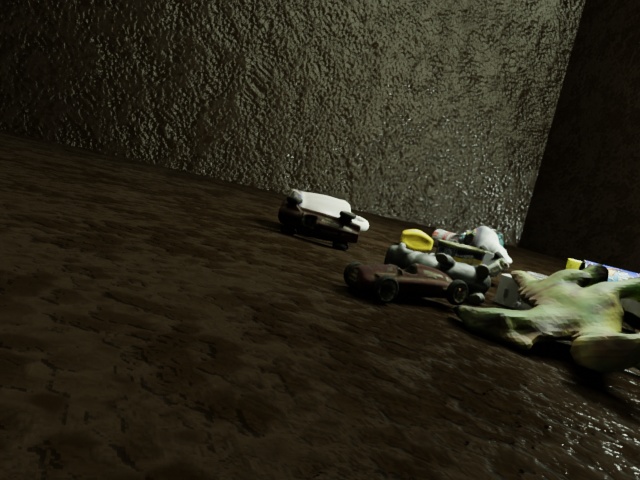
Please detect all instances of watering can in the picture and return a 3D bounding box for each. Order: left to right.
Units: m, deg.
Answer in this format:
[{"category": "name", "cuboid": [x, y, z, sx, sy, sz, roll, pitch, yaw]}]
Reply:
[{"category": "watering can", "cuboid": [0.004, -0.069, 1.373, 0.224, 0.103, 0.350, 12, 7, -11]}]

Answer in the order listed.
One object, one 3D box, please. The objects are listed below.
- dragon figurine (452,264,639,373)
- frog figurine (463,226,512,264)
[{"category": "dragon figurine", "cuboid": [0.300, 0.092, 0.708, 0.243, 0.122, 0.412, 4, 6, -15]}, {"category": "frog figurine", "cuboid": [0.516, 0.034, 1.552, 0.159, 0.120, 0.140, 22, 38, -3]}]
